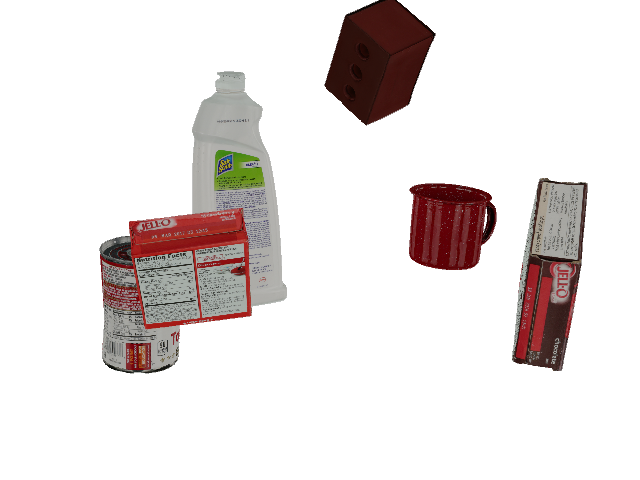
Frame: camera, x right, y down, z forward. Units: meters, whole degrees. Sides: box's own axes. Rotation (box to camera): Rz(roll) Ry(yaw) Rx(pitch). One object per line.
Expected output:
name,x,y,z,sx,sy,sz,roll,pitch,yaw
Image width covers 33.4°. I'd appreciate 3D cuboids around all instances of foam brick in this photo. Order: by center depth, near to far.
foam brick,0.045,-0.139,0.827,0.051,0.053,0.078,-31,-25,-32

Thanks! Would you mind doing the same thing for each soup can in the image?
soup can,-0.153,0.054,0.909,0.068,0.102,0.068,3,18,-1

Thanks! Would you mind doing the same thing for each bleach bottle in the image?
bleach bottle,-0.088,-0.055,1.154,0.102,0.251,0.068,-7,17,-27

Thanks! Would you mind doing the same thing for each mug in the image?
mug,0.154,-0.017,1.223,0.117,0.081,0.093,-7,19,-35

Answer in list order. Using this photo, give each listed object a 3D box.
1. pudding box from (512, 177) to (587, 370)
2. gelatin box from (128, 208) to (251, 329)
pudding box,0.161,0.021,0.744,0.039,0.090,0.113,9,33,9
gelatin box,-0.083,0.019,0.692,0.073,0.030,0.089,-7,-37,-7
